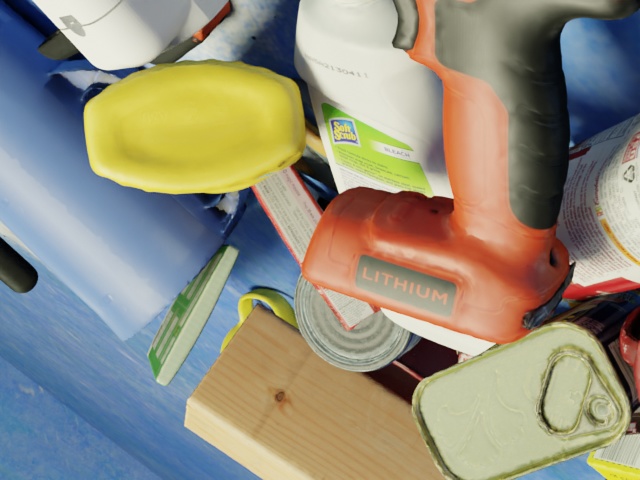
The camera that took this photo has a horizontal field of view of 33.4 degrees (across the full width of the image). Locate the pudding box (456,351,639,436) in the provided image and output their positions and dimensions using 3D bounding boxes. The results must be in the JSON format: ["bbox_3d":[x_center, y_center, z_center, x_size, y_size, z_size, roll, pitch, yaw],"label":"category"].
[{"bbox_3d":[0.146,0.082,0.603,0.089,0.039,0.114,4,-178,-36],"label":"pudding box"}]

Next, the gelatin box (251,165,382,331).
[{"bbox_3d":[-0.004,0.001,0.630,0.089,0.030,0.073,57,180,41],"label":"gelatin box"}]

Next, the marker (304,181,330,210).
[{"bbox_3d":[-0.030,-0.043,0.690,0.121,0.020,0.020,38,159,-6],"label":"marker"}]

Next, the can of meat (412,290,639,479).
[{"bbox_3d":[0.108,0.068,0.502,0.102,0.083,0.057,-31,82,35],"label":"can of meat"}]

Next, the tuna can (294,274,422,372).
[{"bbox_3d":[0.027,0.041,0.690,0.086,0.086,0.033,28,-158,18],"label":"tuna can"}]

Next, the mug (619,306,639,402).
[{"bbox_3d":[0.175,0.045,0.418,0.117,0.081,0.093,13,127,49],"label":"mug"}]

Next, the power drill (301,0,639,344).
[{"bbox_3d":[0.033,-0.064,0.391,0.185,0.057,0.188,19,127,26],"label":"power drill"}]

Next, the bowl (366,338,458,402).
[{"bbox_3d":[0.065,0.096,0.790,0.162,0.055,0.162,30,159,13],"label":"bowl"}]

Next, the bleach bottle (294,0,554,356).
[{"bbox_3d":[0.051,-0.040,0.514,0.103,0.068,0.250,18,150,30],"label":"bleach bottle"}]

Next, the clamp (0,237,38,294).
[{"bbox_3d":[-0.299,-0.037,0.790,0.164,0.036,0.210,31,163,11],"label":"clamp"}]

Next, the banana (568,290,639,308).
[{"bbox_3d":[0.201,0.043,0.503,0.198,0.037,0.069,-12,105,60],"label":"banana"}]

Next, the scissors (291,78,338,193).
[{"bbox_3d":[0.031,-0.030,0.628,0.201,0.016,0.096,37,159,-5],"label":"scissors"}]

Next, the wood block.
[{"bbox_3d":[0.013,0.147,0.771,0.206,0.090,0.090,33,158,6],"label":"wood block"}]

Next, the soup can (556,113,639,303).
[{"bbox_3d":[0.130,-0.015,0.437,0.068,0.068,0.102,39,158,-10],"label":"soup can"}]

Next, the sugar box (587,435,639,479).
[{"bbox_3d":[0.248,0.165,0.646,0.176,0.048,0.094,42,159,-31],"label":"sugar box"}]

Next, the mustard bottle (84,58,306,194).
[{"bbox_3d":[-0.056,-0.053,0.550,0.096,0.058,0.191,-8,-178,0],"label":"mustard bottle"}]

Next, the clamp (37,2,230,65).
[{"bbox_3d":[-0.124,-0.133,0.610,0.172,0.039,0.120,25,158,24],"label":"clamp"}]

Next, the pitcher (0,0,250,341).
[{"bbox_3d":[-0.172,-0.060,0.743,0.242,0.149,0.145,43,173,-12],"label":"pitcher"}]
